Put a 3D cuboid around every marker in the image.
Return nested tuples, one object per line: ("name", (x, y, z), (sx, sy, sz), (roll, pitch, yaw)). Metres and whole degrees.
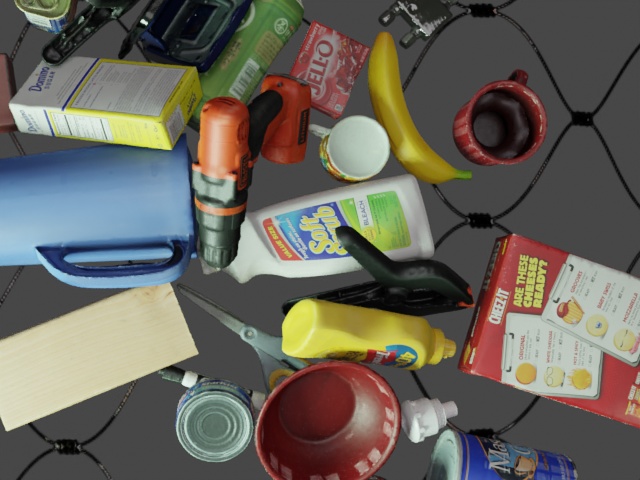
("marker", (-0.119, 0.161, 1.174), (0.121, 0.020, 0.020), (18, 85, -7))

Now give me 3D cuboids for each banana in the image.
("banana", (0.096, -0.139, 1.215), (0.069, 0.037, 0.198), (-32, 94, -29))

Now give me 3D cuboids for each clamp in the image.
("clamp", (0.077, 0.044, 1.159), (0.209, 0.165, 0.036), (5, 54, -16))
("clamp", (-0.228, -0.248, 1.135), (0.120, 0.171, 0.039), (-34, 99, 35))

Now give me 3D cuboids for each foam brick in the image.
("foam brick", (-0.350, -0.154, 1.136), (0.051, 0.053, 0.078), (-9, 88, -9))

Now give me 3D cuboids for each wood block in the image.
("wood block", (-0.242, 0.115, 1.123), (0.206, 0.090, 0.091), (-22, 91, -9))

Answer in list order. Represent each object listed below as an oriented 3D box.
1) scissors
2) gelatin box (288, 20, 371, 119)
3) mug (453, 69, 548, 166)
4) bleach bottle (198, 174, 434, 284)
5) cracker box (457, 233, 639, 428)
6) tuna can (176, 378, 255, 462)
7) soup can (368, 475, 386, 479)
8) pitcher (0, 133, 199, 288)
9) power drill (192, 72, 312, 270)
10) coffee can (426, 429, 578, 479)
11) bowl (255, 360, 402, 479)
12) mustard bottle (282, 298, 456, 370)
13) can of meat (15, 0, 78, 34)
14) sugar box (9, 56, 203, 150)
("scissors", (-0.077, 0.125, 1.184), (0.201, 0.016, 0.096), (19, 85, -7))
("gelatin box", (0.006, -0.191, 1.203), (0.073, 0.030, 0.089), (25, 84, -7))
("mug", (0.203, -0.138, 1.205), (0.093, 0.081, 0.117), (22, 85, -7))
("bleach bottle", (-0.008, 0.001, 1.178), (0.250, 0.068, 0.102), (-14, 89, -7))
("cracker box", (0.283, 0.103, 1.213), (0.213, 0.072, 0.164), (18, 84, -7))
("tuna can", (-0.113, 0.196, 1.154), (0.086, 0.034, 0.086), (-1, 105, -3))
("soup can", (0.064, 0.297, 1.155), (0.068, 0.102, 0.068), (0, 87, -9))
("pitcher", (-0.246, -0.028, 1.105), (0.242, 0.149, 0.145), (-6, 99, -6))
("power drill", (-0.071, -0.082, 1.108), (0.057, 0.187, 0.184), (16, 122, 14))
("coffee can", (0.198, 0.274, 1.176), (0.140, 0.103, 0.103), (14, 86, -8))
("bowl", (0.004, 0.194, 1.159), (0.162, 0.055, 0.162), (-5, 110, -13))
("mustard bottle", (0.061, 0.107, 1.162), (0.191, 0.096, 0.058), (10, 64, -22))
("can of meat", (-0.284, -0.277, 1.135), (0.057, 0.084, 0.102), (14, 85, -8))
("sugar box", (-0.221, -0.145, 1.109), (0.176, 0.048, 0.093), (7, 47, 18))
